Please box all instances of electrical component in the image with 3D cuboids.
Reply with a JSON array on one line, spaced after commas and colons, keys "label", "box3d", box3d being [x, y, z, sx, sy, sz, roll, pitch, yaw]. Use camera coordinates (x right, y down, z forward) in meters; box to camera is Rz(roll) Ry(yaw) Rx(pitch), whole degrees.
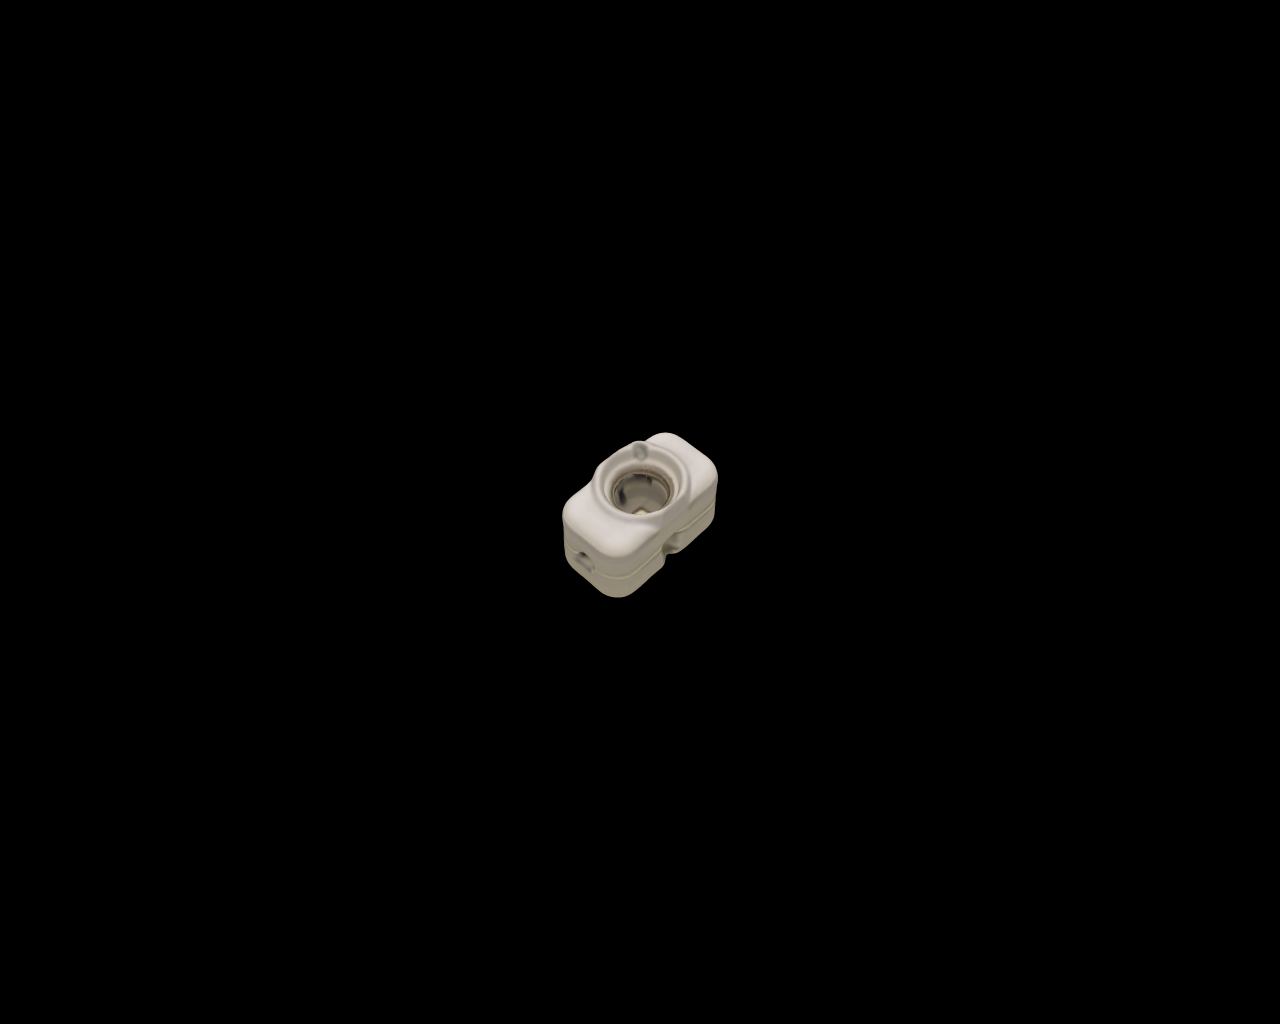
[{"label": "electrical component", "box3d": [0.001, -0.003, 0.650, 0.054, 0.059, 0.095, 39, 63, 25]}]
